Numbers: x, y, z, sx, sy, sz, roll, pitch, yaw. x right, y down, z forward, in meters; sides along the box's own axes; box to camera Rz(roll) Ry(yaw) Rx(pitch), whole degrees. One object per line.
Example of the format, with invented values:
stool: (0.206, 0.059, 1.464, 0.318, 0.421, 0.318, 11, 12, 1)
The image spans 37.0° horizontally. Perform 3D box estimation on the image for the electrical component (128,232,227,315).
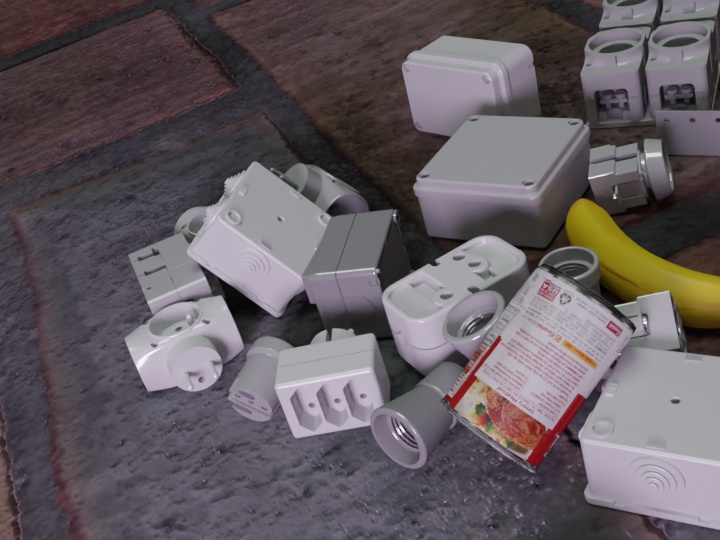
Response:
electrical component: (-0.142, 0.014, 0.852, 0.056, 0.050, 0.089, -24, 33, -10)

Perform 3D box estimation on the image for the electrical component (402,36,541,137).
electrical component: (0.100, -0.163, 0.979, 0.113, 0.078, 0.057, 18, 44, 42)

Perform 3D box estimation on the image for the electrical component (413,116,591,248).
electrical component: (0.116, -0.072, 0.855, 0.109, 0.056, 0.108, 8, 40, 33)

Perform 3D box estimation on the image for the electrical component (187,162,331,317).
electrical component: (-0.073, -0.026, 0.837, 0.048, 0.100, 0.099, -46, 13, 38)

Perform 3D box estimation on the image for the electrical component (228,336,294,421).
electrical component: (-0.065, 0.075, 0.737, 0.040, 0.040, 0.046, 3, 43, 29)

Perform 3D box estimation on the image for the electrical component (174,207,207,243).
electrical component: (-0.105, -0.033, 0.910, 0.079, 0.044, 0.077, -35, 37, -26)

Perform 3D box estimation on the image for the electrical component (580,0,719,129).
electrical component: (0.270, -0.203, 0.975, 0.105, 0.060, 0.186, -1, 36, 24)

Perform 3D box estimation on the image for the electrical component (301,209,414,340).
electrical component: (0.000, 0.000, 0.796, 0.061, 0.061, 0.096, -6, 34, 17)

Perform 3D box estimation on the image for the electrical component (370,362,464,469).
electrical component: (0.044, 0.087, 0.667, 0.044, 0.044, 0.065, 17, 41, 41)

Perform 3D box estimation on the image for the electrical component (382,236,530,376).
electrical component: (0.069, 0.028, 0.725, 0.095, 0.059, 0.054, -29, 34, -18)

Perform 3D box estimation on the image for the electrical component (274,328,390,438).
electrical component: (-0.016, 0.065, 0.720, 0.066, 0.047, 0.076, -11, 33, 10)

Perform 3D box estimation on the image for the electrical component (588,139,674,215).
electrical component: (0.208, -0.073, 0.824, 0.055, 0.048, 0.066, -12, 32, 23)

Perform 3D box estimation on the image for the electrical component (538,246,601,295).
electrical component: (0.143, 0.014, 0.723, 0.040, 0.046, 0.040, -12, 33, 8)

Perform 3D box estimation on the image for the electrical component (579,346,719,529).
electrical component: (0.177, 0.089, 0.594, 0.100, 0.048, 0.099, 5, 38, 32)

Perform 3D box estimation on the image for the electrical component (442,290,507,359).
electrical component: (0.087, 0.050, 0.676, 0.044, 0.065, 0.044, -29, 29, 18)

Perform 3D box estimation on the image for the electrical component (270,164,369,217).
electrical component: (-0.041, -0.064, 0.901, 0.044, 0.079, 0.077, -58, 37, 5)

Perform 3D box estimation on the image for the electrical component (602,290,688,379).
electrical component: (0.169, 0.041, 0.663, 0.055, 0.066, 0.048, -13, 68, 20)

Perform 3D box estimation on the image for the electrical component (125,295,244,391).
electrical component: (-0.123, 0.061, 0.778, 0.077, 0.044, 0.079, -24, 33, -11)
